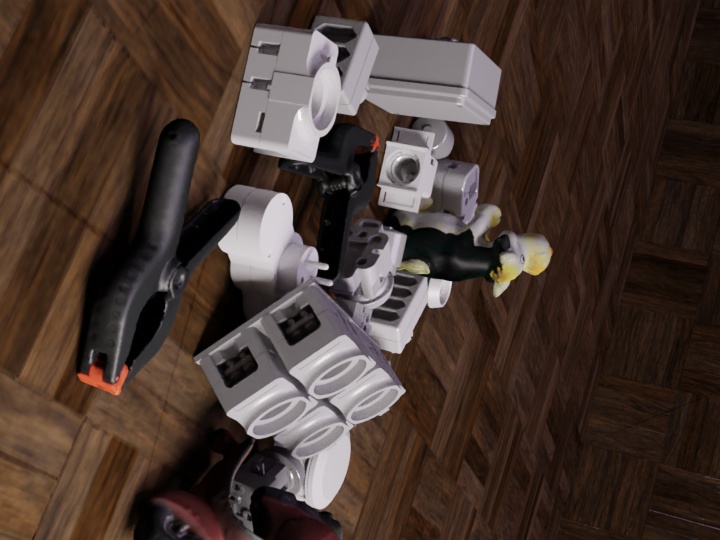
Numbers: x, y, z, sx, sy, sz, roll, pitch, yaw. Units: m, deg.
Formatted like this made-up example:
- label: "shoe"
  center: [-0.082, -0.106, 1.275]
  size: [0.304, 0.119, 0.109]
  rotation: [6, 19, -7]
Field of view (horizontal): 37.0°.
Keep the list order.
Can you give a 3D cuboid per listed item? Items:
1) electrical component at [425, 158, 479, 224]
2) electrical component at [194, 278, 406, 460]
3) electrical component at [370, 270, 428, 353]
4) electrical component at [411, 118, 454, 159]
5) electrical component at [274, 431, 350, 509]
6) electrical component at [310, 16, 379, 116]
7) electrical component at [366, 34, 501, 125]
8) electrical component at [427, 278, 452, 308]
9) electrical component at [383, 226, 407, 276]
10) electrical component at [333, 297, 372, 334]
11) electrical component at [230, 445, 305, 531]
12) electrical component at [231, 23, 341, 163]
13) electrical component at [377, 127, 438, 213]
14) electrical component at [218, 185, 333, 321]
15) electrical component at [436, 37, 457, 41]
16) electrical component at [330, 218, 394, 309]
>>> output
- label: "electrical component"
  center: [0.093, -0.072, 1.184]
  size: [0.053, 0.059, 0.095]
  rotation: [-47, 144, -53]
- label: "electrical component"
  center: [-0.038, 0.088, 0.859]
  size: [0.105, 0.060, 0.186]
  rotation: [-34, 155, 3]
- label: "electrical component"
  center: [0.036, 0.054, 1.126]
  size: [0.075, 0.047, 0.083]
  rotation: [83, 28, -43]
- label: "electrical component"
  center: [0.080, -0.137, 1.142]
  size: [0.078, 0.040, 0.040]
  rotation: [32, 72, -68]
- label: "electrical component"
  center: [-0.044, 0.173, 0.981]
  size: [0.080, 0.051, 0.080]
  rotation: [12, 90, -69]
- label: "electrical component"
  center: [-0.015, -0.157, 0.878]
  size: [0.076, 0.047, 0.065]
  rotation: [53, 53, -64]
- label: "electrical component"
  center: [0.063, -0.174, 0.984]
  size: [0.109, 0.109, 0.056]
  rotation: [8, 92, -69]
- label: "electrical component"
  center: [0.067, 0.014, 1.171]
  size: [0.048, 0.055, 0.066]
  rotation: [-31, 130, -62]
- label: "electrical component"
  center: [0.020, -0.008, 1.060]
  size: [0.040, 0.040, 0.078]
  rotation: [9, 93, -69]
- label: "electrical component"
  center: [-0.026, 0.044, 0.950]
  size: [0.066, 0.055, 0.048]
  rotation: [33, 70, -68]
- label: "electrical component"
  center: [-0.079, 0.181, 0.907]
  size: [0.055, 0.048, 0.066]
  rotation: [-41, 139, -46]
- label: "electrical component"
  center: [-0.051, -0.129, 0.790]
  size: [0.050, 0.056, 0.089]
  rotation: [13, 89, -69]
- label: "electrical component"
  center: [0.050, -0.099, 1.085]
  size: [0.064, 0.042, 0.081]
  rotation: [12, 91, -73]
- label: "electrical component"
  center: [-0.056, -0.003, 0.822]
  size: [0.138, 0.074, 0.052]
  rotation: [77, 32, -48]
- label: "electrical component"
  center: [0.076, -0.211, 1.087]
  size: [0.062, 0.048, 0.048]
  rotation: [-19, 119, -58]
- label: "electrical component"
  center: [0.000, 0.000, 0.990]
  size: [0.057, 0.058, 0.078]
  rotation: [77, 32, -43]
